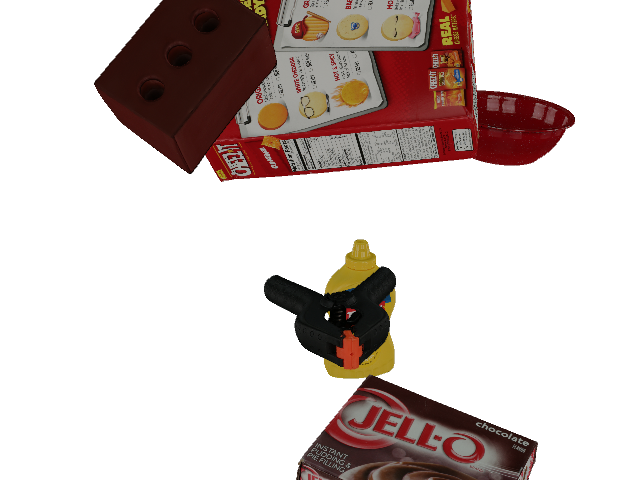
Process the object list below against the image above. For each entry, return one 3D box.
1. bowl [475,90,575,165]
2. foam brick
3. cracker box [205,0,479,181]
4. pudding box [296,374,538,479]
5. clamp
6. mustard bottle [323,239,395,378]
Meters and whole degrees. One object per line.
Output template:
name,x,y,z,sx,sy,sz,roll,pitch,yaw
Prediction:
bowl,0.210,-0.128,1.240,0.162,0.055,0.162,4,23,-2
foam brick,-0.067,-0.085,0.544,0.053,0.078,0.051,35,-9,12
cracker box,0.016,-0.138,0.861,0.214,0.164,0.072,-5,-29,11
pudding box,0.056,0.132,0.610,0.114,0.039,0.089,21,36,20
clamp,0.006,0.062,0.916,0.120,0.039,0.171,-7,16,6
mustard bottle,0.053,0.090,1.443,0.096,0.192,0.058,-4,21,-9
